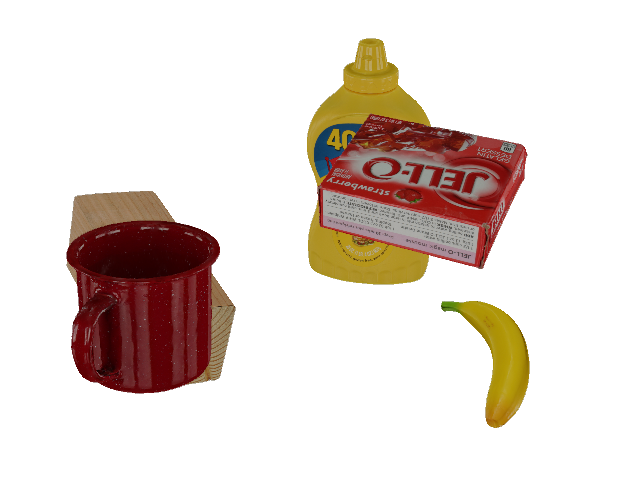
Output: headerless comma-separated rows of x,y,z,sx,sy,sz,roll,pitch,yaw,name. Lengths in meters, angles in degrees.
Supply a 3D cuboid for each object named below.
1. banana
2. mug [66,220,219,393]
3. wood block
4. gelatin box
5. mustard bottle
0.183,0.120,1.116,0.069,0.037,0.198,-24,33,6,banana
-0.114,0.046,0.657,0.093,0.081,0.117,10,25,19,mug
-0.171,0.043,1.046,0.090,0.091,0.206,-5,36,-31,wood block
0.053,-0.028,0.545,0.089,0.030,0.073,14,42,18,gelatin box
0.038,-0.061,0.822,0.096,0.192,0.058,6,29,12,mustard bottle
